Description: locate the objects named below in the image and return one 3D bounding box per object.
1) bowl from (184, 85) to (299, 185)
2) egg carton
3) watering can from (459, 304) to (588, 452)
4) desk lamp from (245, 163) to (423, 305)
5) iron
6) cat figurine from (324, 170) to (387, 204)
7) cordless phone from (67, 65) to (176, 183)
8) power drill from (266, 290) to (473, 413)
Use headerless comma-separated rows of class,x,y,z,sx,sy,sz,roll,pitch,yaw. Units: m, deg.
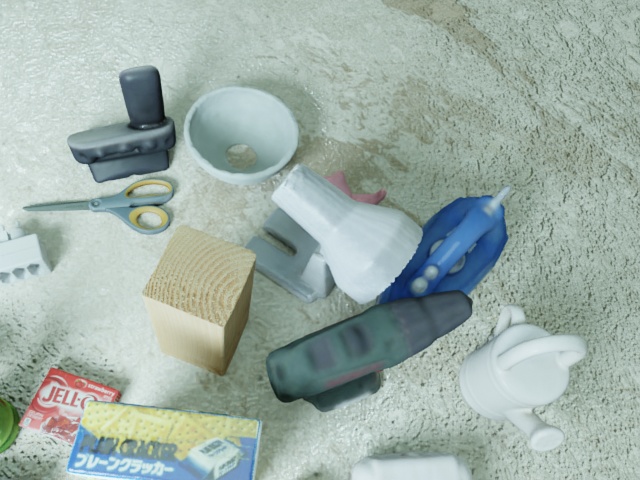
bowl,-0.116,-0.144,0.855,0.167,0.074,0.167,4,63,-8
egg carton,0.111,0.306,0.674,0.150,0.069,0.107,0,64,-10
watering can,0.255,0.162,0.700,0.101,0.194,0.172,-19,68,-18
desk lamp,0.007,0.003,0.725,0.203,0.213,0.118,31,63,7
iron,0.169,0.029,0.781,0.118,0.141,0.259,41,64,11
cat figurine,0.033,-0.055,0.813,0.128,0.117,0.067,-2,64,-11
cordless phone,-0.274,-0.169,0.778,0.148,0.185,0.094,-19,68,-18
power drill,0.047,0.134,0.670,0.230,0.208,0.075,-17,68,-17
